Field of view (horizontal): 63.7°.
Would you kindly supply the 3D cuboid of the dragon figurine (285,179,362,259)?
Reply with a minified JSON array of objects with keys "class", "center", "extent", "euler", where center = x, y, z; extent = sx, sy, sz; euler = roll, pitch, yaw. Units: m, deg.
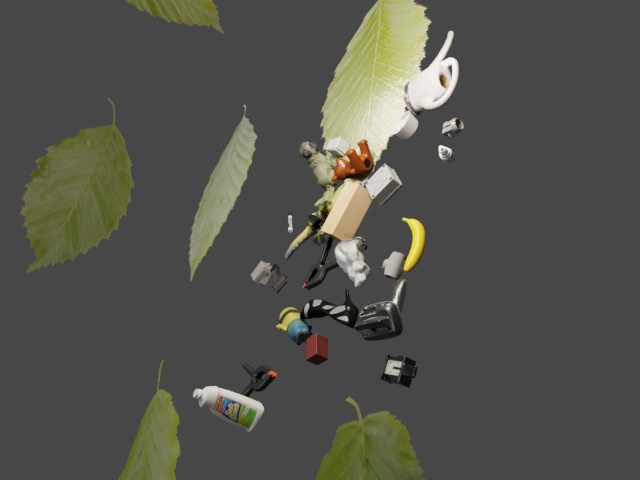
[{"class":"dragon figurine","center":[0.006,-0.103,2.051],"extent":[0.405,0.121,0.248],"euler":[-39,18,26]}]

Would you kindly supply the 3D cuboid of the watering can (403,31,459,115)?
[{"class":"watering can","center":[0.412,-0.593,1.873],"extent":[0.221,0.103,0.355],"euler":[-26,44,44]}]

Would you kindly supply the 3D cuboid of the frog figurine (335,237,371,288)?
[{"class":"frog figurine","center":[0.106,0.081,1.692],"extent":[0.135,0.122,0.162],"euler":[107,169,-65]}]
